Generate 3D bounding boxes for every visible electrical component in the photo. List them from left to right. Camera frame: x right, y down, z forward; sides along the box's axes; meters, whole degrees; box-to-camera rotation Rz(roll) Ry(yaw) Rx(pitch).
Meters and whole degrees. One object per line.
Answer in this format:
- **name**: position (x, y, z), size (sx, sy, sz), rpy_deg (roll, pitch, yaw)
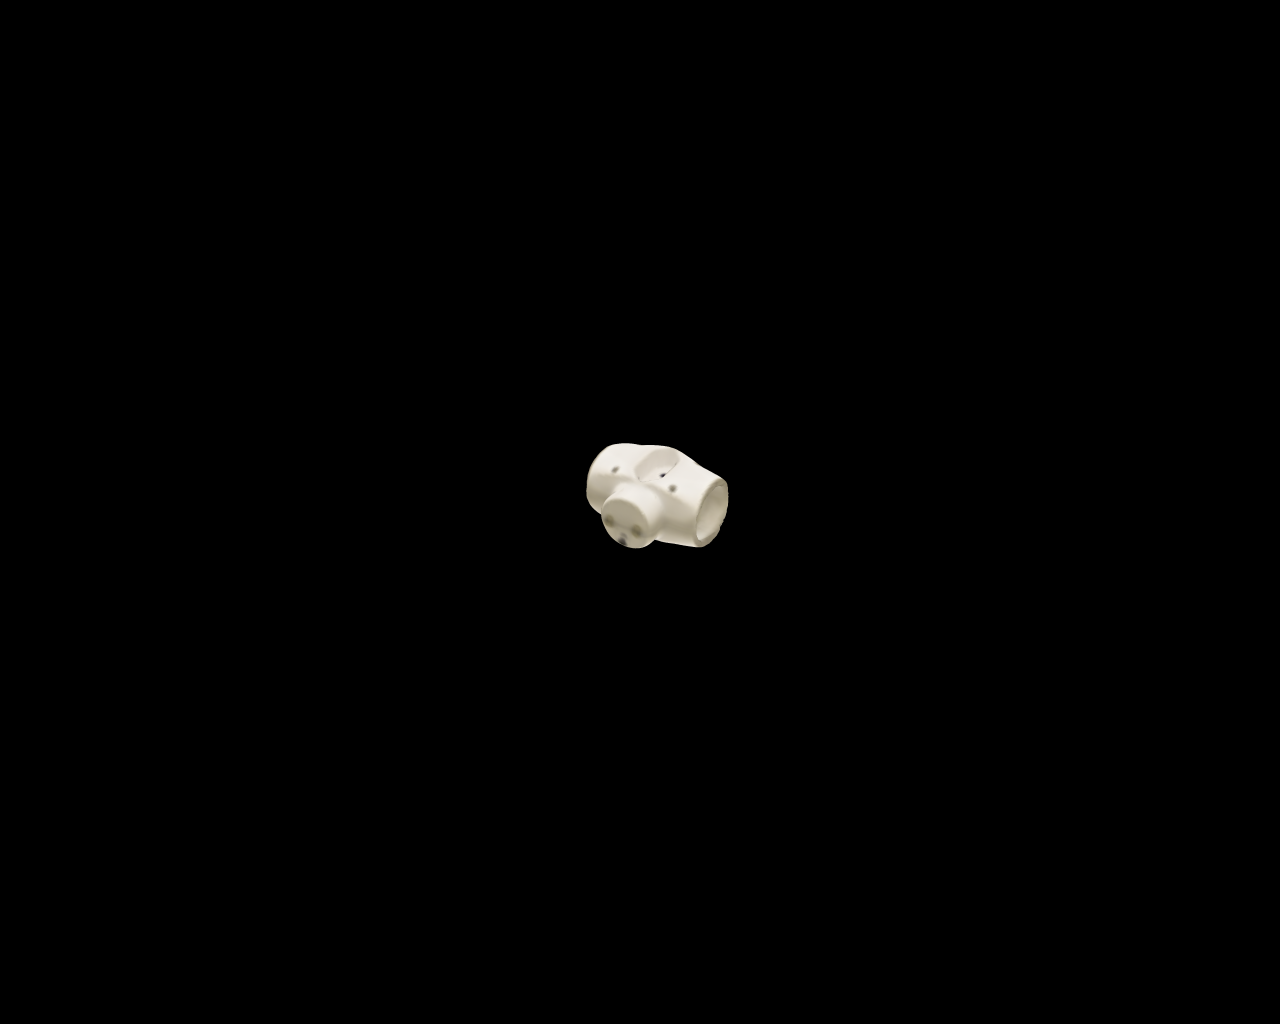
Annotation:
- **electrical component**: position (0.001, -0.003, 0.650), size (0.077, 0.043, 0.079), rpy_deg (21, 41, 26)
